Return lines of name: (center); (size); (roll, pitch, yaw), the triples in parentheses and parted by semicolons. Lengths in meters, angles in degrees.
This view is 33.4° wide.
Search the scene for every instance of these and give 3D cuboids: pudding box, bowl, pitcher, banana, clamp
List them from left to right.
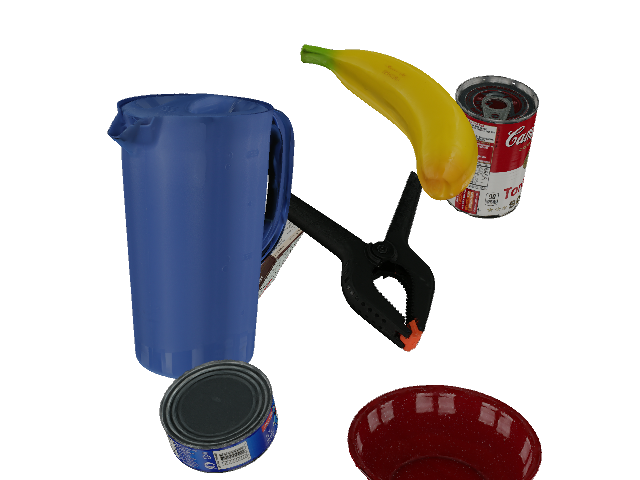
pitcher: (-0.102, -0.008, 0.948); (0.149, 0.243, 0.145); (2, 16, 1)
pudding box: (-0.068, 0.026, 1.292); (0.039, 0.090, 0.113); (33, 26, 2)
clamp: (0.047, 0.016, 1.067); (0.164, 0.210, 0.036); (-4, -36, -15)
banana: (0.054, -0.075, 0.656); (0.069, 0.037, 0.198); (-12, 34, -20)
bowl: (0.103, 0.190, 0.904); (0.162, 0.055, 0.162); (0, 28, 0)

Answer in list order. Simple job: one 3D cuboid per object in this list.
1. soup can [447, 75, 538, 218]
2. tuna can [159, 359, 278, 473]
soup can: (0.142, -0.077, 0.900); (0.068, 0.102, 0.068); (1, 40, -1)
tuna can: (-0.075, 0.132, 0.803); (0.086, 0.034, 0.086); (-6, 40, 5)
